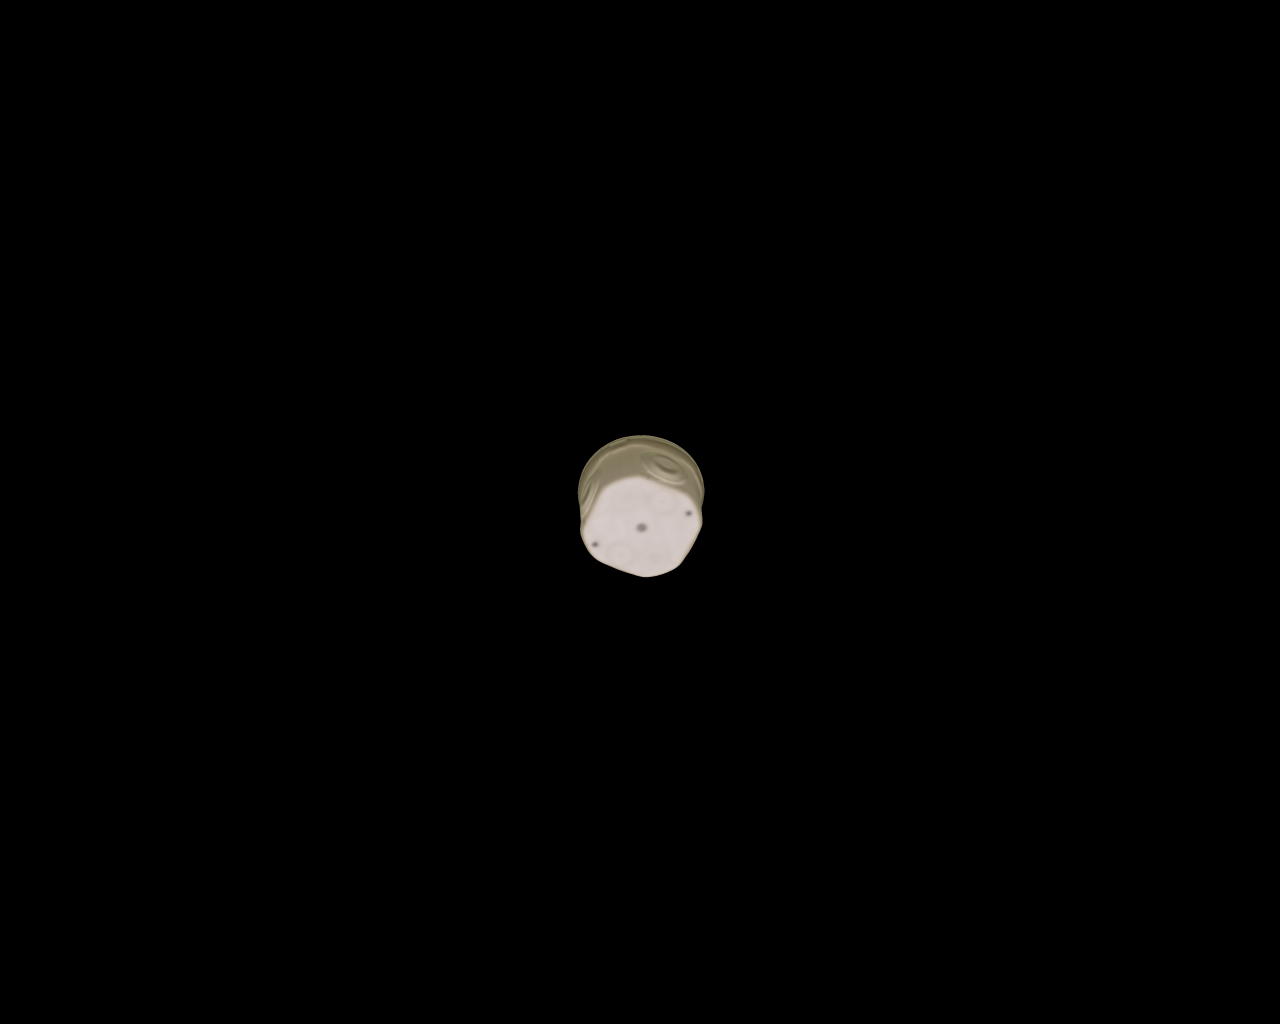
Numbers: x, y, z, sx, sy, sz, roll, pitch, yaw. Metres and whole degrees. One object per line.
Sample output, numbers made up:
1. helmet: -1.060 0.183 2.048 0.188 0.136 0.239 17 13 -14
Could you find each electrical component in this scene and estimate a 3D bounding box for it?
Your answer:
1. electrical component: 0.001 -0.003 0.650 0.080 0.080 0.051 0 30 0
